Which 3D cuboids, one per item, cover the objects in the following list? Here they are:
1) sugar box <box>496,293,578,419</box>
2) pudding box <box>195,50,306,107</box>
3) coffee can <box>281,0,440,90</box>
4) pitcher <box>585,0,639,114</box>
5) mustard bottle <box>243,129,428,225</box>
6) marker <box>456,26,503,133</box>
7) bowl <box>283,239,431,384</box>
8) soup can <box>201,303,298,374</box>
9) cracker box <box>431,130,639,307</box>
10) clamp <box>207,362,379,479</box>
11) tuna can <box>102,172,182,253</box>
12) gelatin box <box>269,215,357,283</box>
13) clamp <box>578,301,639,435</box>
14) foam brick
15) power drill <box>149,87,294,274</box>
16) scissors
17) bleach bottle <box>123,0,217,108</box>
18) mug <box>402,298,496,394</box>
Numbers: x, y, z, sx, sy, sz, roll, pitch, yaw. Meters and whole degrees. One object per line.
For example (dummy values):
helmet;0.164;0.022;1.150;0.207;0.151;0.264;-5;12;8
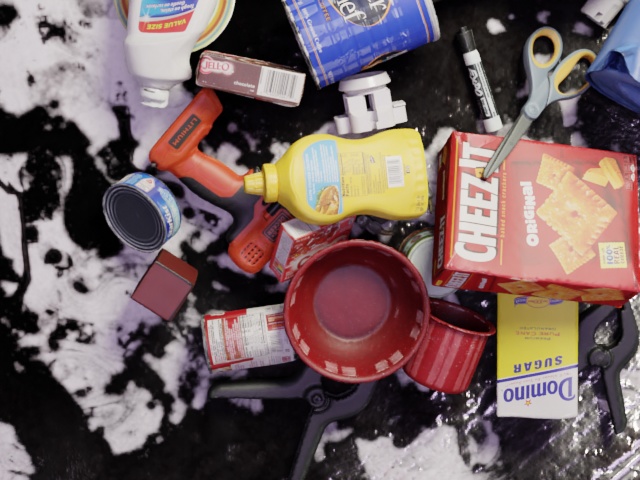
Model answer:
sugar box;0.248;0.115;1.222;0.093;0.048;0.176;-1;92;10
pudding box;-0.074;-0.175;1.141;0.113;0.090;0.039;13;102;-6
coffee can;0.043;-0.233;1.128;0.140;0.103;0.103;-23;102;2
pitcher;0.399;-0.245;1.134;0.145;0.149;0.243;28;92;1
mustard bottle;0.015;-0.065;1.131;0.191;0.058;0.096;-4;85;-10
marker;0.176;-0.179;1.188;0.020;0.020;0.121;-20;102;1
bowl;0.039;0.075;1.186;0.162;0.055;0.162;-1;99;-4
soup can;-0.079;0.111;1.210;0.102;0.068;0.068;-9;102;-2
cracker box;0.236;-0.023;1.162;0.213;0.072;0.164;7;70;-5
clamp;-0.015;0.177;1.243;0.210;0.036;0.164;-43;100;4
tuna can;-0.195;-0.031;1.170;0.086;0.033;0.086;19;130;24
gelatin box;-0.008;0.001;1.172;0.089;0.030;0.073;-22;148;-32
clamp;0.314;0.138;1.252;0.120;0.039;0.171;9;98;-3
foam brick;-0.172;0.049;1.188;0.051;0.078;0.053;33;96;-8
power drill;-0.079;-0.081;1.176;0.187;0.057;0.184;42;95;-10
scissors;0.222;-0.159;1.160;0.201;0.016;0.096;-37;89;-19
bleach bottle;-0.144;-0.262;1.112;0.102;0.068;0.251;11;102;-6
mug;0.132;0.117;1.219;0.117;0.093;0.081;25;106;24
